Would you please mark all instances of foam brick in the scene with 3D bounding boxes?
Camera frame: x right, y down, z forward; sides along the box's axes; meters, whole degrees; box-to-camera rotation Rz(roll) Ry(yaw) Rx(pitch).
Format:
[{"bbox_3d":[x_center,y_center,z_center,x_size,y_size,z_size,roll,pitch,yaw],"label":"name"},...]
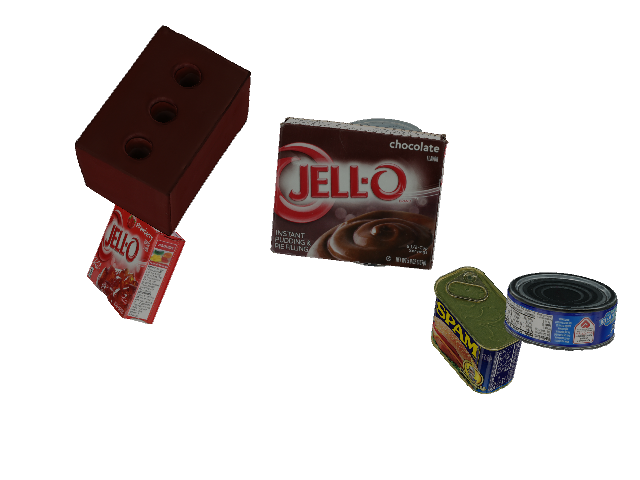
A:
[{"bbox_3d":[-0.076,-0.053,0.523,0.053,0.078,0.051,29,-19,5],"label":"foam brick"}]

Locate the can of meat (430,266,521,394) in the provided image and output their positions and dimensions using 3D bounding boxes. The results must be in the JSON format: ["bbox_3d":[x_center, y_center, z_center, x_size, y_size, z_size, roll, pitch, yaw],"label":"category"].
[{"bbox_3d":[0.154,0.091,1.061,0.057,0.084,0.102,-24,52,-20],"label":"can of meat"}]

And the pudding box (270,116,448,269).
[{"bbox_3d":[0.025,-0.033,0.723,0.113,0.090,0.039,6,17,3],"label":"pudding box"}]

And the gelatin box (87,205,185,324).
[{"bbox_3d":[-0.148,0.014,0.846,0.030,0.073,0.089,17,12,-36],"label":"gelatin box"}]

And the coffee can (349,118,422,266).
[{"bbox_3d":[0.067,-0.056,1.224,0.103,0.140,0.103,-1,29,1],"label":"coffee can"}]

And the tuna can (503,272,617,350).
[{"bbox_3d":[0.188,0.054,0.836,0.086,0.034,0.086,1,18,-1],"label":"tuna can"}]
